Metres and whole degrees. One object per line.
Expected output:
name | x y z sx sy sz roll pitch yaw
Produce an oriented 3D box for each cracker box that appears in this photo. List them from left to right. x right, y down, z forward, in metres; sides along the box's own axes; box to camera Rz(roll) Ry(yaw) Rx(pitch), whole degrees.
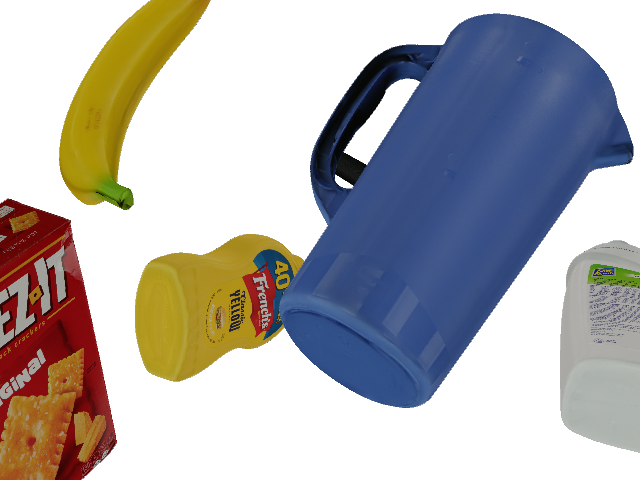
cracker box | -0.229 0.105 0.742 0.072 0.214 0.164 16 37 27

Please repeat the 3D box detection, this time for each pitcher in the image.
pitcher | 0.071 -0.023 0.684 0.145 0.242 0.149 46 -25 -21

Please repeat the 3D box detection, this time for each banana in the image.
banana | -0.117 -0.089 0.654 0.070 0.197 0.037 0 -38 16

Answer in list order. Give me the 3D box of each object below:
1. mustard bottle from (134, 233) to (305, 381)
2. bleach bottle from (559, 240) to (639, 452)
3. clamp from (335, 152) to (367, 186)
mustard bottle | -0.067 0.046 0.884 0.058 0.096 0.191 11 17 34
bleach bottle | 0.233 0.062 0.800 0.102 0.068 0.250 12 25 10
clamp | 0.094 -0.042 1.132 0.164 0.210 0.036 -8 -35 -16
